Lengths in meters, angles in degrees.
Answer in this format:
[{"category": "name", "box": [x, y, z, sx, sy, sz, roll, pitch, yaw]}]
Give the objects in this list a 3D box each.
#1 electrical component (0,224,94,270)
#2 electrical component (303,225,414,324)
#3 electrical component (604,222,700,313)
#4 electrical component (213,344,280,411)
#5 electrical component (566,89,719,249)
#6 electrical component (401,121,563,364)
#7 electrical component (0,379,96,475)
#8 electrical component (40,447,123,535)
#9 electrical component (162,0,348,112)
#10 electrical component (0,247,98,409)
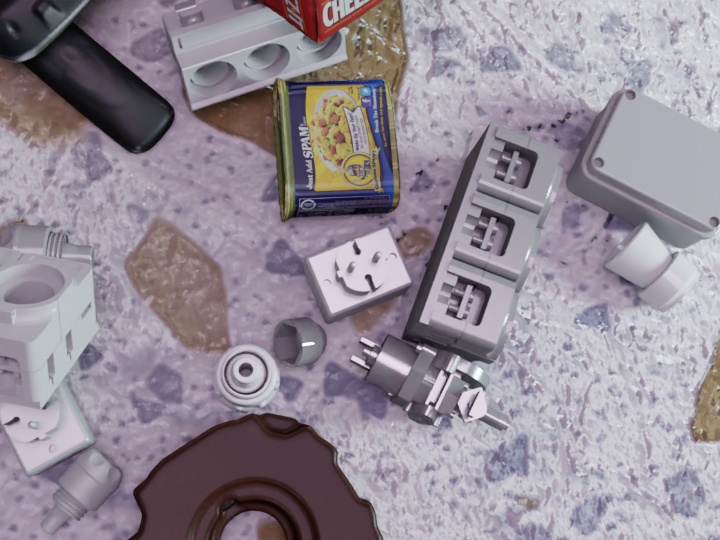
[{"category": "electrical component", "box": [-0.219, -0.010, 0.754, 0.062, 0.043, 0.043, 3, 79, -7]}, {"category": "electrical component", "box": [0.000, 0.000, 0.757, 0.066, 0.076, 0.047, -22, 82, -10]}, {"category": "electrical component", "box": [0.216, -0.002, 0.796, 0.055, 0.045, 0.045, 42, 78, 3]}, {"category": "electrical component", "box": [-0.079, 0.072, 0.742, 0.048, 0.062, 0.048, 1, 79, -5]}, {"category": "electrical component", "box": [0.223, -0.075, 0.805, 0.113, 0.057, 0.078, 27, 77, 0]}, {"category": "electrical component", "box": [0.089, -0.015, 0.762, 0.062, 0.089, 0.150, 21, 77, -2]}, {"category": "electrical component", "box": [-0.216, 0.096, 0.715, 0.047, 0.076, 0.065, -28, 83, -11]}, {"category": "electrical component", "box": [-0.191, 0.152, 0.729, 0.035, 0.035, 0.061, 41, 80, 3]}, {"category": "electrical component", "box": [-0.078, -0.172, 0.789, 0.121, 0.078, 0.063, -20, 60, -10]}, {"category": "electrical component", "box": [-0.259, 0.025, 0.697, 0.150, 0.061, 0.089, 10, 34, 8]}]
